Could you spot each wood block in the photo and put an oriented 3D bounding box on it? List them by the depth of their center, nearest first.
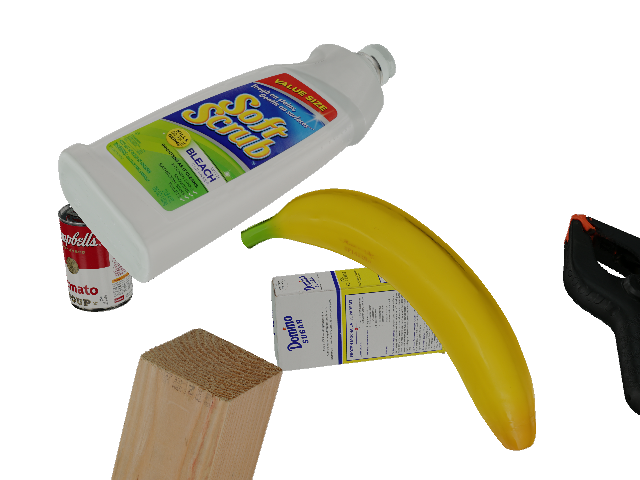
[{"bbox_3d":[-0.114,0.191,0.897,0.090,0.206,0.090,24,21,21],"label":"wood block"}]

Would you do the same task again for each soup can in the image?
[{"bbox_3d":[-0.235,0.015,1.118,0.068,0.102,0.068,-1,24,0],"label":"soup can"}]

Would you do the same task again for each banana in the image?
[{"bbox_3d":[0.050,0.028,0.581,0.198,0.070,0.037,38,25,15],"label":"banana"}]

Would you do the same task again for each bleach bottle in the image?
[{"bbox_3d":[-0.051,-0.076,0.748,0.250,0.102,0.068,-35,-17,-26],"label":"bleach bottle"}]

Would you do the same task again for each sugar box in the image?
[{"bbox_3d":[0.040,0.075,1.076,0.176,0.093,0.048,-4,28,-5],"label":"sugar box"}]

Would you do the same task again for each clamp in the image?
[{"bbox_3d":[0.230,0.044,0.729,0.120,0.039,0.171,-3,45,-19],"label":"clamp"}]
